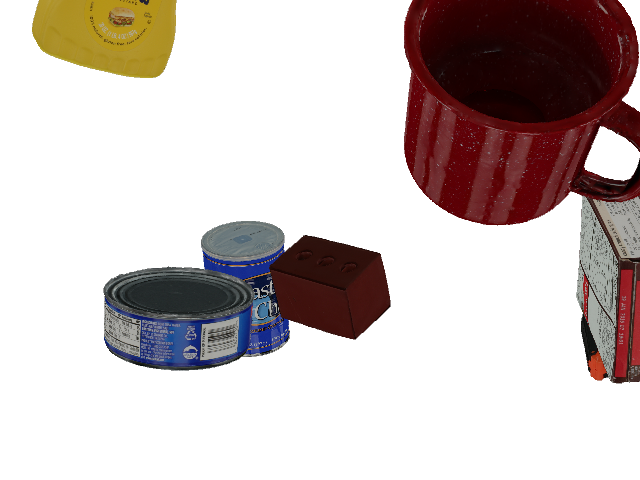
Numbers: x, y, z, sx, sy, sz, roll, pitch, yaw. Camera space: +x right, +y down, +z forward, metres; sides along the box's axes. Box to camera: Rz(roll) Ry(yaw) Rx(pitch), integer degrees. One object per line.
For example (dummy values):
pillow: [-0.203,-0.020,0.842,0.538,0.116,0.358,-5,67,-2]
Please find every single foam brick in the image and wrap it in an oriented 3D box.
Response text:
foam brick: [0.008,0.037,0.851,0.078,0.051,0.052,14,38,34]

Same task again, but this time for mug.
mug: [0.089,-0.054,0.452,0.117,0.093,0.081,29,-27,15]

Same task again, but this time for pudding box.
pudding box: [0.195,0.024,0.687,0.039,0.090,0.113,-3,27,1]

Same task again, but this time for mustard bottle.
mustard bottle: [-0.126,-0.211,0.730,0.096,0.192,0.058,10,25,-29]

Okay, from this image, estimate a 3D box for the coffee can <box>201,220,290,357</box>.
coffee can: [-0.092,0.060,1.335,0.103,0.140,0.103,-2,25,1]

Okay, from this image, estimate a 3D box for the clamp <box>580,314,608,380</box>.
clamp: [0.287,0.058,0.987,0.171,0.039,0.120,-35,40,-26]

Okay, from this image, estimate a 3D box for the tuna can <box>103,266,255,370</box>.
tuna can: [-0.081,0.044,0.613,0.086,0.034,0.086,4,16,-1]
